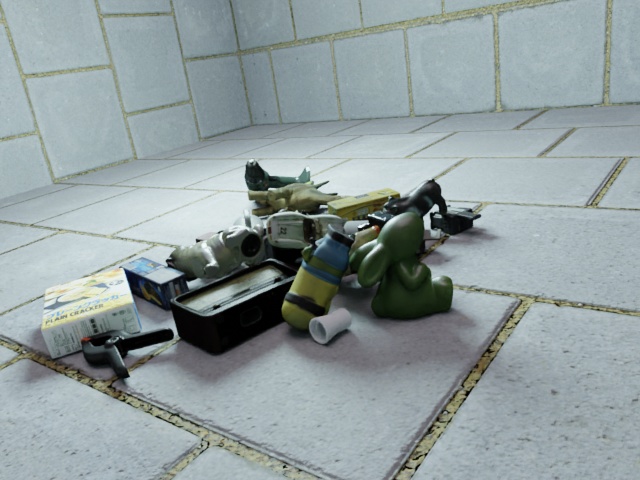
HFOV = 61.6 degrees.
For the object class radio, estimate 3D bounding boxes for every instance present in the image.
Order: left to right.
[{"bbox_3d":[-0.136,0.111,0.964,0.229,0.073,0.131,-24,24,-35],"label":"radio"}]

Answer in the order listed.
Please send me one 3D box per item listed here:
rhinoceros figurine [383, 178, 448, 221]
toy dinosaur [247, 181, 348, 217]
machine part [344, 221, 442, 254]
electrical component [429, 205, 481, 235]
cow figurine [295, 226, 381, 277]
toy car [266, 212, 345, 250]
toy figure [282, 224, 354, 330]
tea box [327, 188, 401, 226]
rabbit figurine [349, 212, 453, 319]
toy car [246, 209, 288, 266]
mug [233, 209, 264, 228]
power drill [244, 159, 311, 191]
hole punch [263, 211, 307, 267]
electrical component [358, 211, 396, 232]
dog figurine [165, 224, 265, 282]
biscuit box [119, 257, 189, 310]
[{"bbox_3d":[0.200,-0.064,1.236,0.190,0.112,0.073,-36,38,10],"label":"rhinoceros figurine"},{"bbox_3d":[-0.057,-0.115,1.521,0.198,0.105,0.472,-22,22,-33],"label":"toy dinosaur"},{"bbox_3d":[0.140,-0.005,1.170,0.243,0.079,0.079,0,21,20],"label":"machine part"},{"bbox_3d":[0.321,-0.046,1.246,0.075,0.047,0.119,-22,24,-32],"label":"electrical component"},{"bbox_3d":[0.035,0.040,1.027,0.127,0.085,0.195,-16,-4,-24],"label":"cow figurine"},{"bbox_3d":[-0.022,-0.016,1.094,0.201,0.073,0.056,2,-10,-40],"label":"toy car"},{"bbox_3d":[-0.006,0.065,0.905,0.082,0.180,0.089,31,8,16],"label":"toy figure"},{"bbox_3d":[0.111,-0.058,1.300,0.170,0.098,0.068,-13,21,-18],"label":"tea box"},{"bbox_3d":[0.131,0.037,0.911,0.159,0.170,0.121,-11,19,-7],"label":"rabbit figurine"},{"bbox_3d":[-0.099,-0.006,1.227,0.089,0.053,0.202,26,50,26],"label":"toy car"},{"bbox_3d":[-0.168,-0.013,1.294,0.081,0.109,0.107,-3,32,-13],"label":"mug"},{"bbox_3d":[-0.135,-0.191,1.702,0.207,0.086,0.232,-7,-18,-12],"label":"power drill"},{"bbox_3d":[-0.073,0.015,1.139,0.116,0.142,0.092,-1,-18,-37],"label":"hole punch"},{"bbox_3d":[0.129,0.013,1.036,0.058,0.134,0.115,-20,21,-27],"label":"electrical component"},{"bbox_3d":[-0.219,0.020,1.125,0.172,0.121,0.191,-41,38,-26],"label":"dog figurine"},{"bbox_3d":[-0.354,0.089,1.141,0.059,0.062,0.203,-25,25,-37],"label":"biscuit box"}]
